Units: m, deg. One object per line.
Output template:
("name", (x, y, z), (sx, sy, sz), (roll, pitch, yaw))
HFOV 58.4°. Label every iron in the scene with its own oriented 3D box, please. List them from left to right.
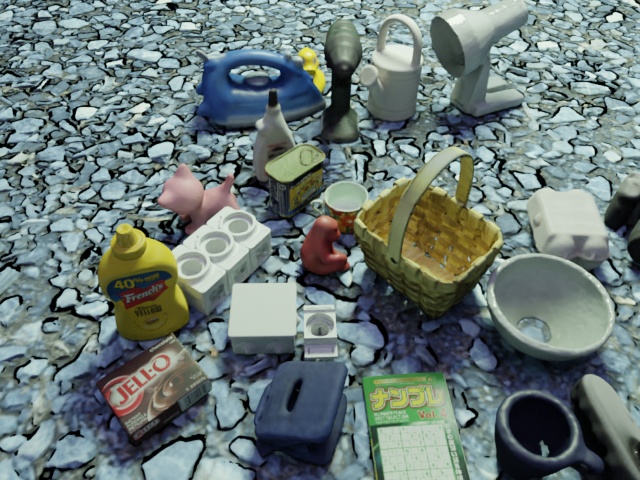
("iron", (-0.113, -0.309, 1.104), (0.258, 0.141, 0.118), (-7, 48, -8))

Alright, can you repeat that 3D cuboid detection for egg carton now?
("egg carton", (0.384, -0.019, 0.899), (0.107, 0.069, 0.150), (2, 47, 0))

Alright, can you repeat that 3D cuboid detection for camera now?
("camera", (0.523, -0.033, 0.895), (0.142, 0.101, 0.137), (32, 54, 25))

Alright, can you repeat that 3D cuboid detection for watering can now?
("watering can", (0.144, -0.331, 1.097), (0.100, 0.194, 0.173), (16, 49, 13))

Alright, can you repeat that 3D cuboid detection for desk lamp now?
("desk lamp", (0.311, -0.357, 1.114), (0.203, 0.214, 0.117), (-18, 50, -18))

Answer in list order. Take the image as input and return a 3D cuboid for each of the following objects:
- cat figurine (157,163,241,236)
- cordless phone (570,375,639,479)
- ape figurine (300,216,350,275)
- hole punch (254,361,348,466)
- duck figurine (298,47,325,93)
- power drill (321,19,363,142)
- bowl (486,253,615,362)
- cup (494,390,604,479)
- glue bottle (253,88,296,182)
("cat figurine", (-0.190, -0.069, 0.894), (0.128, 0.118, 0.067), (-18, 50, -17))
("cordless phone", (0.345, 0.195, 0.619), (0.094, 0.185, 0.147), (-10, 48, -11))
("ape figurine", (0.008, 0.003, 0.851), (0.076, 0.092, 0.077), (-3, 47, -4))
("hole punch", (-0.023, 0.196, 0.671), (0.101, 0.091, 0.109), (12, 48, 10))
("duck figurine", (-0.027, -0.359, 1.191), (0.077, 0.086, 0.104), (-6, 47, -7))
("power drill", (0.041, -0.289, 1.045), (0.075, 0.208, 0.229), (1, 47, -1))
("bowl", (0.303, 0.102, 0.780), (0.167, 0.075, 0.167), (1, 47, -1))
("cup", (0.246, 0.235, 0.640), (0.117, 0.095, 0.092), (28, 52, 22))
("glue bottle", (-0.077, -0.178, 0.961), (0.078, 0.173, 0.037), (-20, 50, -19))
